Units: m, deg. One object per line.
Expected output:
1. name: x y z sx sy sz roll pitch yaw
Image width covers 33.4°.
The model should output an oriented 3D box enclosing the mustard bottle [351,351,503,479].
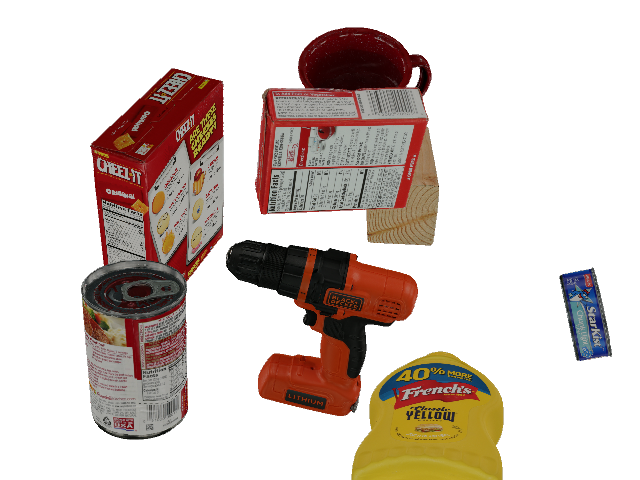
1. mustard bottle: 0.081 0.129 0.757 0.096 0.058 0.191 -1 19 11

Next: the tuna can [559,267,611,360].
1. tuna can: 0.252 0.071 1.018 0.034 0.086 0.086 -11 -2 12

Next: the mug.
1. mug: 0.039 -0.122 0.900 0.117 0.093 0.081 -22 -34 -15

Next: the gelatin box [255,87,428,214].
1. gelatin box: 0.010 -0.051 0.600 0.089 0.030 0.073 -2 -40 -9

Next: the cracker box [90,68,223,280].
1. cracker box: -0.167 -0.049 1.131 0.072 0.214 0.164 17 42 16

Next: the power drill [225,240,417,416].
1. power drill: -0.012 0.086 1.053 0.184 0.188 0.057 14 42 0

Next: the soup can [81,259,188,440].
1. soup can: -0.122 0.074 0.715 0.068 0.102 0.068 2 29 -1

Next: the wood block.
1. wood block: 0.111 -0.081 1.491 0.091 0.090 0.206 3 28 0
